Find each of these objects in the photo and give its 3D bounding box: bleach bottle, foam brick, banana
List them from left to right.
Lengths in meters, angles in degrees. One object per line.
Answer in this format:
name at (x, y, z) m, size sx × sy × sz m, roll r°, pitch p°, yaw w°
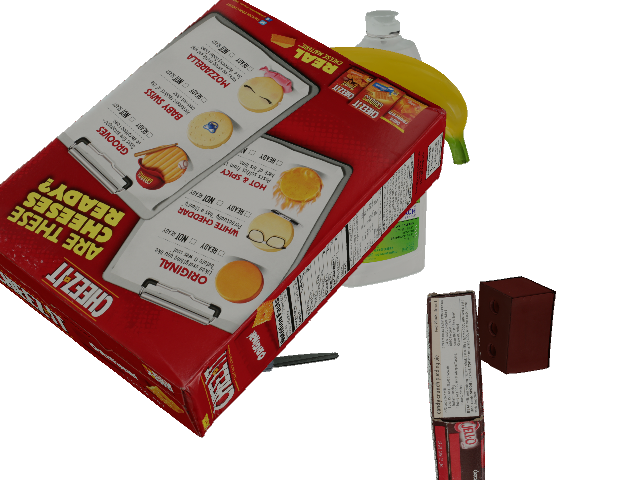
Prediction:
banana at (0.031, -0.104, 0.760) m, size 0.197 × 0.069 × 0.037 m, roll 9°, pitch -3°, yaw -23°
bleach bottle at (0.051, -0.087, 1.001) m, size 0.102 × 0.251 × 0.068 m, roll -11°, pitch 24°, yaw -22°
foam brick at (0.181, 0.079, 0.999) m, size 0.051 × 0.078 × 0.053 m, roll -7°, pitch 18°, yaw -27°

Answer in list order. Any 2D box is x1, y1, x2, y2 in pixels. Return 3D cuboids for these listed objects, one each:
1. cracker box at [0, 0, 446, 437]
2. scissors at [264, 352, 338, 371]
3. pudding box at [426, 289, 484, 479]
cracker box at (-0.058, -0.023, 0.592) m, size 0.164 × 0.213 × 0.072 m, roll 33°, pitch -26°, yaw 23°
scissors at (-0.067, 0.148, 1.191) m, size 0.201 × 0.016 × 0.096 m, roll 4°, pitch 25°, yaw -14°
pudding box at (0.096, 0.106, 0.758) m, size 0.039 × 0.113 × 0.090 m, roll -4°, pitch -43°, yaw 5°
